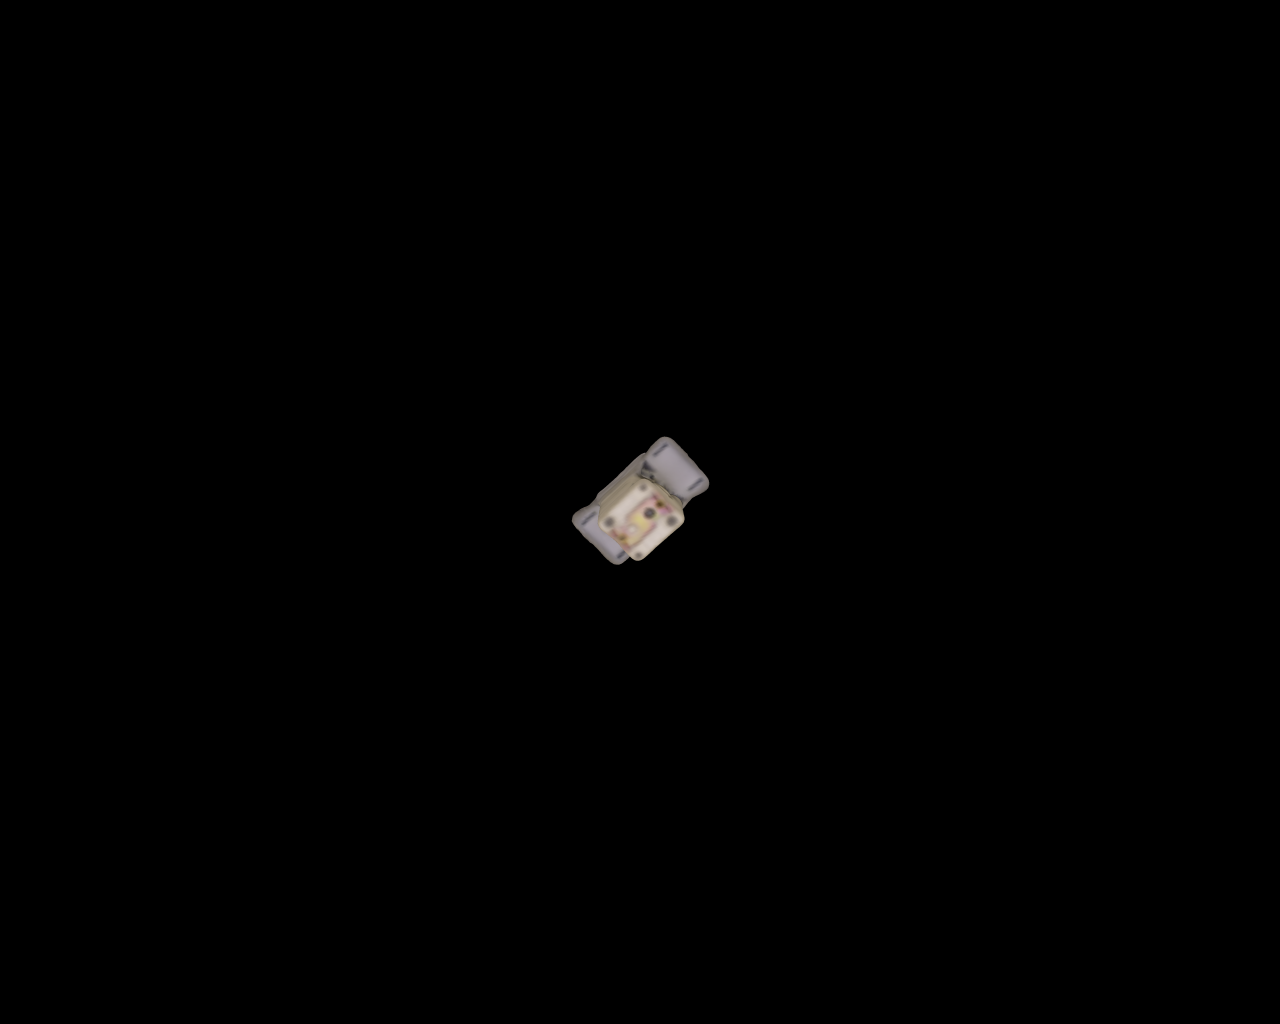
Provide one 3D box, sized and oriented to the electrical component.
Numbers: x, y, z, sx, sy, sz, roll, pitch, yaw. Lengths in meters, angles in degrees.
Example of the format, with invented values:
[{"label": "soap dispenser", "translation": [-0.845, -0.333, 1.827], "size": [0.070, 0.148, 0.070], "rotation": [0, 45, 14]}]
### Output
[{"label": "electrical component", "translation": [0.001, -0.003, 0.650], "size": [0.081, 0.042, 0.064], "rotation": [-43, 12, 11]}]
